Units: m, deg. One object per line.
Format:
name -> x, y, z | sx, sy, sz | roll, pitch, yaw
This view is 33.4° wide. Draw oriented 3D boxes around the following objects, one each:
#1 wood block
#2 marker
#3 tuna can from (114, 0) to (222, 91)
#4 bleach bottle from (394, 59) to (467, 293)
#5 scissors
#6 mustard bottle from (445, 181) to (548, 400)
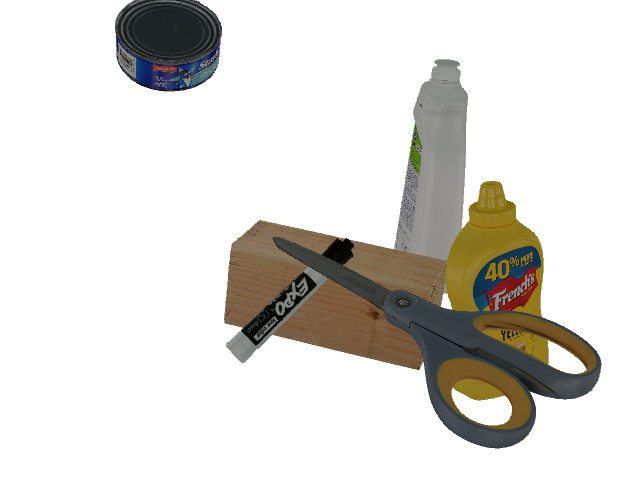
wood block -> 0.016, 0.053, 1.089 | 0.206, 0.091, 0.090 | 13, 22, 13
marker -> -0.020, 0.042, 0.790 | 0.121, 0.020, 0.020 | -44, 10, -11
tuna can -> -0.124, -0.161, 0.870 | 0.086, 0.086, 0.034 | 0, -40, -10
bleach bottle -> 0.129, -0.073, 1.187 | 0.068, 0.251, 0.102 | -1, 25, -11
scissors -> 0.042, 0.050, 0.558 | 0.202, 0.016, 0.096 | 16, 42, 22
mustard bottle -> 0.156, 0.040, 0.950 | 0.096, 0.191, 0.058 | -17, 22, -27
